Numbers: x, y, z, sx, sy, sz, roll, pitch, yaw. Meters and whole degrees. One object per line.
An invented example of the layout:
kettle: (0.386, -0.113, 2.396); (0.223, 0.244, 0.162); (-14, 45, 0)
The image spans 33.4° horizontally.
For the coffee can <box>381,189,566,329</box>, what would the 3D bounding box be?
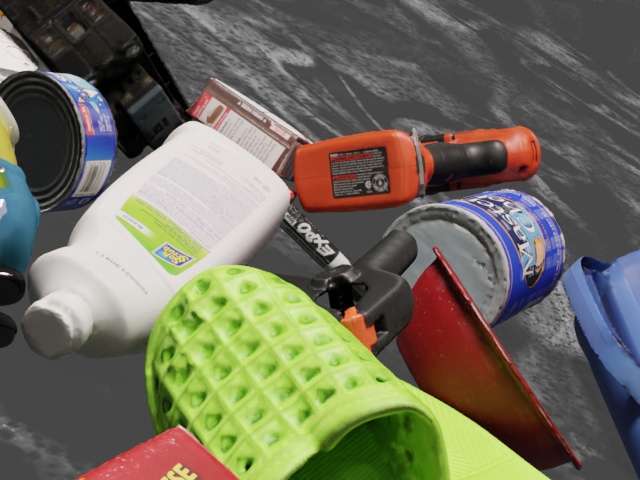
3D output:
coffee can: (0.118, 0.017, 0.815); (0.103, 0.103, 0.140); (40, 24, 19)

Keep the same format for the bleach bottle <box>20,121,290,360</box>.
bleach bottle: (-0.103, 0.002, 0.633); (0.102, 0.068, 0.250); (33, 25, 5)

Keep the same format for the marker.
marker: (-0.005, 0.001, 0.764); (0.121, 0.020, 0.020); (45, 20, -13)

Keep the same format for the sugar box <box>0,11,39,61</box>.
sugar box: (-0.276, -0.222, 0.832); (0.176, 0.093, 0.048); (40, 25, 21)

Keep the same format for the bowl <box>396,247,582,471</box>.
bowl: (0.094, 0.085, 0.662); (0.162, 0.055, 0.162); (56, 6, -9)

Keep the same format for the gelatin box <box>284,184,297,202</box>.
gelatin box: (-0.071, -0.043, 0.799); (0.089, 0.030, 0.073); (36, 23, 10)

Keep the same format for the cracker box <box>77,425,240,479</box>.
cracker box: (-0.030, 0.176, 0.356); (0.214, 0.072, 0.164); (38, 23, 17)

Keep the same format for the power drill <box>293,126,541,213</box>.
power drill: (0.062, -0.059, 0.865); (0.185, 0.057, 0.187); (-7, 4, 36)

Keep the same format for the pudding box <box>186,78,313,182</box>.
pudding box: (-0.049, -0.086, 0.870); (0.090, 0.039, 0.113); (35, 3, 11)

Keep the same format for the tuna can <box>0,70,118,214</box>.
tuna can: (-0.165, -0.059, 0.648); (0.086, 0.086, 0.033); (41, 24, 22)

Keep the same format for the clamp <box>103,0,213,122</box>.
clamp: (-0.162, -0.185, 0.836); (0.210, 0.165, 0.036); (37, 55, 18)

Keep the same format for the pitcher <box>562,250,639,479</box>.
pitcher: (0.265, 0.112, 0.779); (0.149, 0.145, 0.242); (-6, 29, 5)

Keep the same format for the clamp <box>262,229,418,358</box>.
clamp: (0.020, 0.030, 0.630); (0.172, 0.120, 0.039); (-139, -153, -70)
